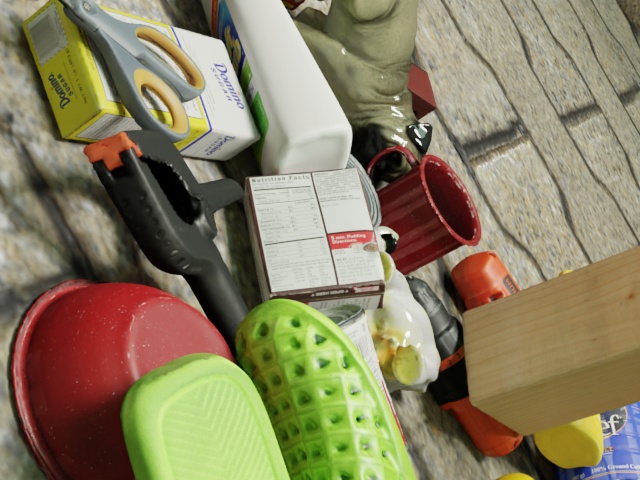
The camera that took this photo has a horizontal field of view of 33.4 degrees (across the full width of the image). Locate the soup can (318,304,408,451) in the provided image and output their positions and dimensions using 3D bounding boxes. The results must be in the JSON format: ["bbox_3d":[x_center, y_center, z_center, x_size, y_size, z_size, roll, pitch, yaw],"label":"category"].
[{"bbox_3d":[0.012,0.101,0.713,0.068,0.069,0.102,-32,107,-62],"label":"soup can"}]

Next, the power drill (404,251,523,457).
[{"bbox_3d":[0.138,0.083,0.988,0.184,0.057,0.187,58,31,-11],"label":"power drill"}]

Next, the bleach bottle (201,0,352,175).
[{"bbox_3d":[-0.053,-0.157,0.883,0.068,0.103,0.251,-15,62,-19],"label":"bleach bottle"}]

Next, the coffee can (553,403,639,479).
[{"bbox_3d":[0.277,0.201,1.049,0.102,0.103,0.140,37,35,-35],"label":"coffee can"}]

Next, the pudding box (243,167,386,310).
[{"bbox_3d":[-0.005,0.001,0.795,0.039,0.090,0.113,97,-16,-53],"label":"pudding box"}]

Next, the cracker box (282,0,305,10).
[{"bbox_3d":[0.008,-0.351,1.020,0.072,0.214,0.164,15,51,-50],"label":"cracker box"}]

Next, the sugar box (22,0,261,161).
[{"bbox_3d":[-0.122,-0.111,0.763,0.176,0.048,0.093,6,58,-59],"label":"sugar box"}]

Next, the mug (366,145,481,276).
[{"bbox_3d":[0.082,-0.029,0.973,0.117,0.082,0.093,60,28,1],"label":"mug"}]

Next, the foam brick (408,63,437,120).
[{"bbox_3d":[0.077,-0.159,1.120,0.078,0.053,0.051,23,45,-46],"label":"foam brick"}]

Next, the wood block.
[{"bbox_3d":[0.228,0.079,0.865,0.090,0.206,0.090,35,43,-39],"label":"wood block"}]

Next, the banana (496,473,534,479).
[{"bbox_3d":[0.149,0.241,0.881,0.069,0.037,0.197,70,26,-17],"label":"banana"}]

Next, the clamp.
[{"bbox_3d":[-0.086,-0.016,0.693,0.210,0.036,0.164,55,19,-50],"label":"clamp"}]

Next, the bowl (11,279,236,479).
[{"bbox_3d":[-0.094,0.085,0.612,0.162,0.055,0.162,39,34,-34],"label":"bowl"}]

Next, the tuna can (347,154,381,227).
[{"bbox_3d":[0.014,-0.039,0.925,0.086,0.034,0.086,39,35,-34],"label":"tuna can"}]

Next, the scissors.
[{"bbox_3d":[-0.144,-0.126,0.671,0.201,0.016,0.096,27,44,-47],"label":"scissors"}]

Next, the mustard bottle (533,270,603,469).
[{"bbox_3d":[0.234,0.110,1.007,0.096,0.058,0.191,52,36,-43],"label":"mustard bottle"}]
